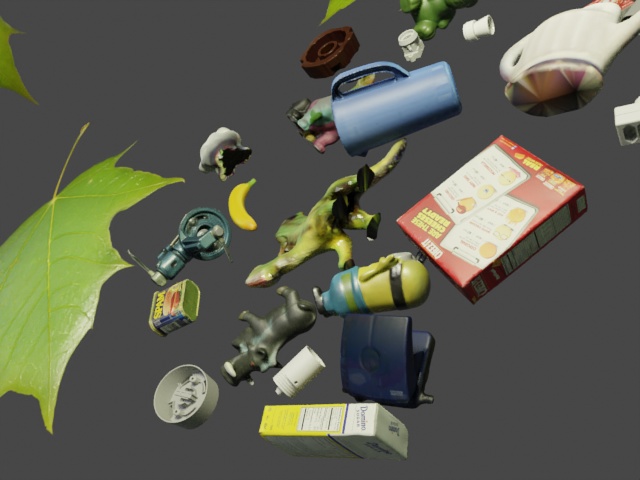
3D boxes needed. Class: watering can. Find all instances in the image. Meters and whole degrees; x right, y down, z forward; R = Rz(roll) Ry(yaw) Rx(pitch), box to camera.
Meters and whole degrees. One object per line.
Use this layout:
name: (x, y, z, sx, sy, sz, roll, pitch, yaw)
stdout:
watering can: (0.445, -0.320, 0.847, 0.346, 0.102, 0.228, -5, 49, 51)

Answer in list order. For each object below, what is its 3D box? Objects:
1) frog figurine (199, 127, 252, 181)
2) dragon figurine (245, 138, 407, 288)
frog figurine: (-0.283, -0.244, 1.403, 0.161, 0.122, 0.137, 32, 97, 40)
dragon figurine: (0.003, -0.050, 0.987, 0.241, 0.120, 0.418, -8, 34, 44)
